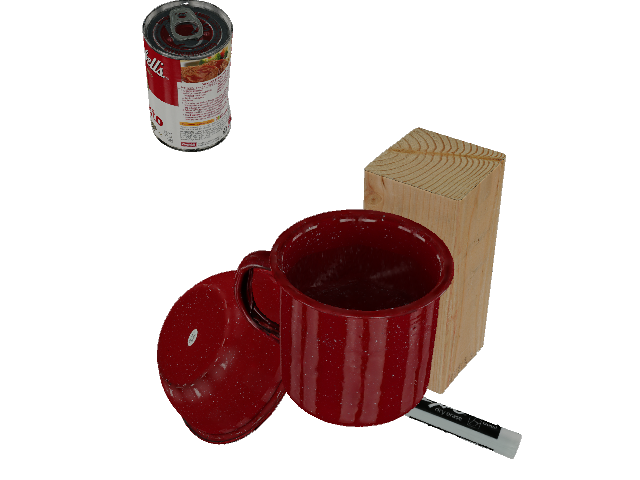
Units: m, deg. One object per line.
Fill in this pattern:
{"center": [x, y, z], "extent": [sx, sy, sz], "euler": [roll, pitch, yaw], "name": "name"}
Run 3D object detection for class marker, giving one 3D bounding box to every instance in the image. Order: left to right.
{"center": [0.085, 0.126, 0.770], "extent": [0.121, 0.020, 0.020], "euler": [20, 4, 11], "name": "marker"}

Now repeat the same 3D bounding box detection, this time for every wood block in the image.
{"center": [0.095, 0.019, 0.939], "extent": [0.091, 0.206, 0.090], "euler": [21, 40, 28], "name": "wood block"}

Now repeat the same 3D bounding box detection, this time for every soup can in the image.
{"center": [-0.103, -0.128, 0.840], "extent": [0.068, 0.068, 0.102], "euler": [0, -39, -5], "name": "soup can"}

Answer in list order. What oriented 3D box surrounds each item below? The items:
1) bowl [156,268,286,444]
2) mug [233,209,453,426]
{"center": [-0.090, 0.089, 0.909], "extent": [0.055, 0.162, 0.162], "euler": [26, -18, -40], "name": "bowl"}
{"center": [0.008, 0.040, 0.561], "extent": [0.117, 0.081, 0.093], "euler": [13, 36, 15], "name": "mug"}
